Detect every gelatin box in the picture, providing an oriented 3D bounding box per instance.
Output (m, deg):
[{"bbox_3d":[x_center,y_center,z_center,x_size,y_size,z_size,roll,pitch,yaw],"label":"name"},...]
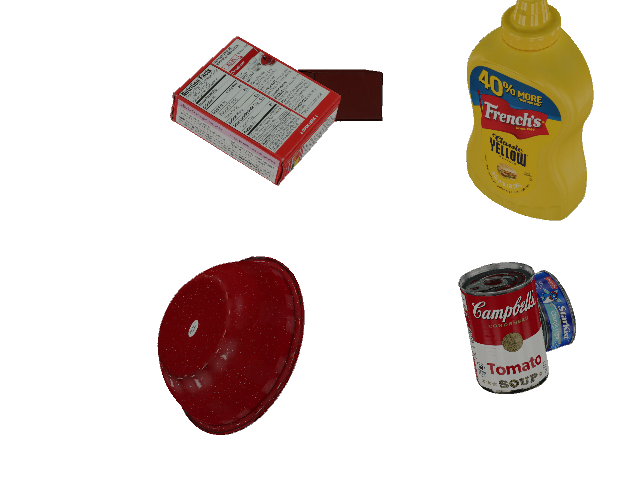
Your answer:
[{"bbox_3d":[-0.043,-0.087,0.708,0.089,0.073,0.030,31,-35,11],"label":"gelatin box"}]

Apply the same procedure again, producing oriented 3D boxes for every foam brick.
[{"bbox_3d":[0.020,-0.151,1.110,0.078,0.051,0.053,-3,13,-18],"label":"foam brick"}]

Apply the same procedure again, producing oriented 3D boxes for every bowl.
[{"bbox_3d":[-0.089,0.081,0.911,0.162,0.162,0.055,0,-20,47],"label":"bowl"}]

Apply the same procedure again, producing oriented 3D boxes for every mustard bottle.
[{"bbox_3d":[0.154,-0.104,0.790,0.096,0.191,0.058,32,60,31],"label":"mustard bottle"}]

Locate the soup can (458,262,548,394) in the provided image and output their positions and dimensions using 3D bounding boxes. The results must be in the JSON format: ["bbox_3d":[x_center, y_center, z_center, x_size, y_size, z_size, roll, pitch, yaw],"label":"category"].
[{"bbox_3d":[0.167,0.079,0.969,0.068,0.102,0.068,-11,18,4],"label":"soup can"}]

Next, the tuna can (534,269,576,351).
[{"bbox_3d":[0.240,0.078,1.158,0.033,0.086,0.086,-18,4,-12],"label":"tuna can"}]
